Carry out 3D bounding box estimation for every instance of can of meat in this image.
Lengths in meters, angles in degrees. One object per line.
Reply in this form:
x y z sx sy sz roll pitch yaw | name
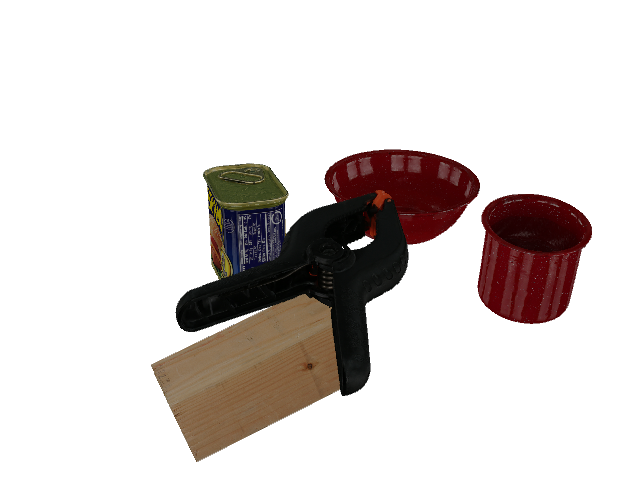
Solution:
-0.061 -0.008 0.872 0.057 0.084 0.102 -7 22 -13 | can of meat

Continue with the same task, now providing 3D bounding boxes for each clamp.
0.010 0.026 0.643 0.120 0.039 0.171 31 47 23 | clamp

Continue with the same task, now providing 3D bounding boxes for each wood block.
-0.071 0.147 1.194 0.206 0.091 0.090 -25 30 -10 | wood block

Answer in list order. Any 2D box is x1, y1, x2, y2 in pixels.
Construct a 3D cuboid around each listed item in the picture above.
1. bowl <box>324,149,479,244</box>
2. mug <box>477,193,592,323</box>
0.084 -0.040 1.121 0.162 0.055 0.162 1 28 -1 | bowl
0.182 0.011 0.935 0.093 0.081 0.117 3 35 1 | mug
